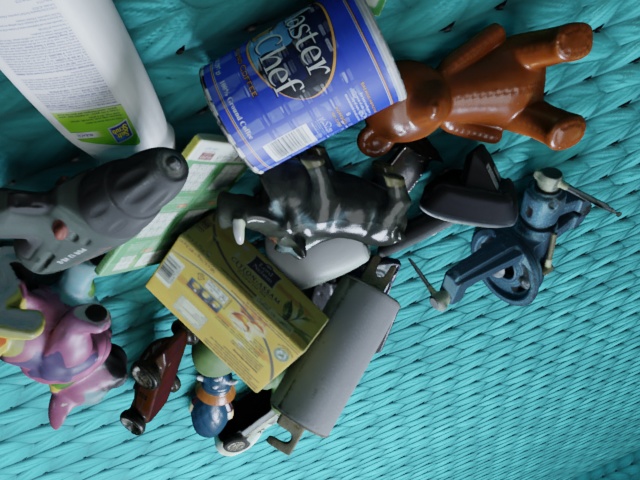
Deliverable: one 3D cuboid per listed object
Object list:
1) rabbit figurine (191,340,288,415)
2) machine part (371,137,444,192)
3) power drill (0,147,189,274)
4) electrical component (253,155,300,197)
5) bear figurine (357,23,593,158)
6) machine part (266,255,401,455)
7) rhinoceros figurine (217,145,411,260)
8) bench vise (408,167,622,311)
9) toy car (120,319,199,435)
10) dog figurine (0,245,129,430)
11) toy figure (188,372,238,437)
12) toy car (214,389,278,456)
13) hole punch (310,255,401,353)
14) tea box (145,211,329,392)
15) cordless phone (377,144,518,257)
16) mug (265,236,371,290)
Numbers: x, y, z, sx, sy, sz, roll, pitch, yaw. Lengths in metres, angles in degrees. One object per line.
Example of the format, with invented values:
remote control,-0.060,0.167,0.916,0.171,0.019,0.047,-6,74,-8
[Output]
rabbit figurine,-0.093,0.140,0.684,0.170,0.121,0.158,-5,128,15
machine part,0.076,-0.063,0.622,0.084,0.039,0.139,24,121,-35
power drill,-0.238,-0.032,0.409,0.207,0.086,0.232,-1,165,-40
electrical component,-0.038,-0.075,0.566,0.094,0.021,0.063,-33,138,9
bear figurine,0.136,-0.139,0.512,0.196,0.132,0.120,-13,114,-20
machine part,0.019,0.128,0.606,0.079,0.079,0.243,41,76,-46
rhinoceros figurine,-0.005,-0.035,0.531,0.190,0.073,0.112,4,113,-9
bench vise,0.248,0.017,0.716,0.241,0.129,0.223,-26,151,-19
toy car,-0.206,0.170,0.673,0.089,0.053,0.202,-48,170,-44
dog figurine,-0.298,0.117,0.576,0.191,0.109,0.219,3,133,-29
toy figure,-0.158,0.230,0.792,0.064,0.058,0.154,-5,130,-29
toy car,-0.093,0.263,0.843,0.202,0.074,0.056,-41,132,17
hole punch,0.046,0.076,0.725,0.116,0.092,0.142,18,134,3
tea box,-0.088,0.066,0.570,0.169,0.068,0.098,44,125,-1
cordless phone,0.133,-0.025,0.629,0.184,0.088,0.146,-32,-179,25
mug,-0.001,-0.002,0.606,0.107,0.109,0.081,-12,-177,11
